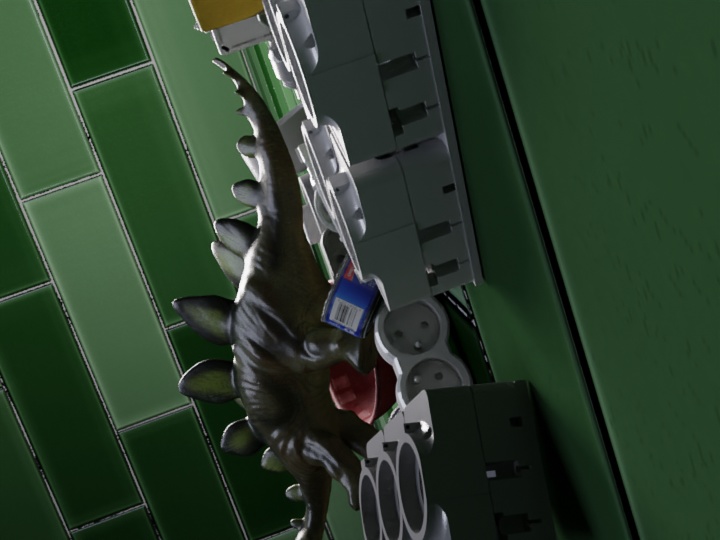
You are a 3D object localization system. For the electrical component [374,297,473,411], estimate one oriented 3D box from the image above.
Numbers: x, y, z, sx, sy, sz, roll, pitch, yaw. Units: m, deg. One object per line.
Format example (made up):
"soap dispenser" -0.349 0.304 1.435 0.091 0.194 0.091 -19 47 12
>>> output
"electrical component" 0.051 0.086 0.761 0.073 0.052 0.138 88 162 -78

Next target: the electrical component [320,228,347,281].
"electrical component" 0.000 0.000 1.020 0.059 0.054 0.095 157 93 -86

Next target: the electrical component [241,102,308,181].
"electrical component" -0.068 -0.127 1.047 0.064 0.099 0.099 65 177 -12

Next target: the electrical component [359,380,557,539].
"electrical component" 0.046 0.123 0.590 0.150 0.062 0.089 120 144 -67

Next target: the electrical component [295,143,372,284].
"electrical component" 0.009 -0.043 0.687 0.096 0.061 0.061 63 -179 -34

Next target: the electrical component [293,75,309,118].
"electrical component" -0.026 -0.140 0.752 0.077 0.043 0.079 75 174 -46

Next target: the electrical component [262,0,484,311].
"electrical component" 0.003 -0.081 0.537 0.105 0.060 0.186 -114 6 -48

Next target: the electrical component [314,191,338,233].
"electrical component" -0.011 -0.061 0.876 0.047 0.055 0.055 -111 2 -72

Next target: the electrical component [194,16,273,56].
"electrical component" -0.112 -0.247 1.020 0.061 0.096 0.061 -117 8 -67

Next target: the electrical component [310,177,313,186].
"electrical component" -0.021 -0.092 0.954 0.065 0.044 0.044 113 137 -77

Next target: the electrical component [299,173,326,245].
"electrical component" -0.029 -0.054 1.099 0.108 0.060 0.108 160 90 -86

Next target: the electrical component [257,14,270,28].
"electrical component" -0.080 -0.258 0.907 0.079 0.043 0.077 79 170 -66

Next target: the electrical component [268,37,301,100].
"electrical component" -0.056 -0.182 0.966 0.043 0.043 0.062 -114 5 -48
